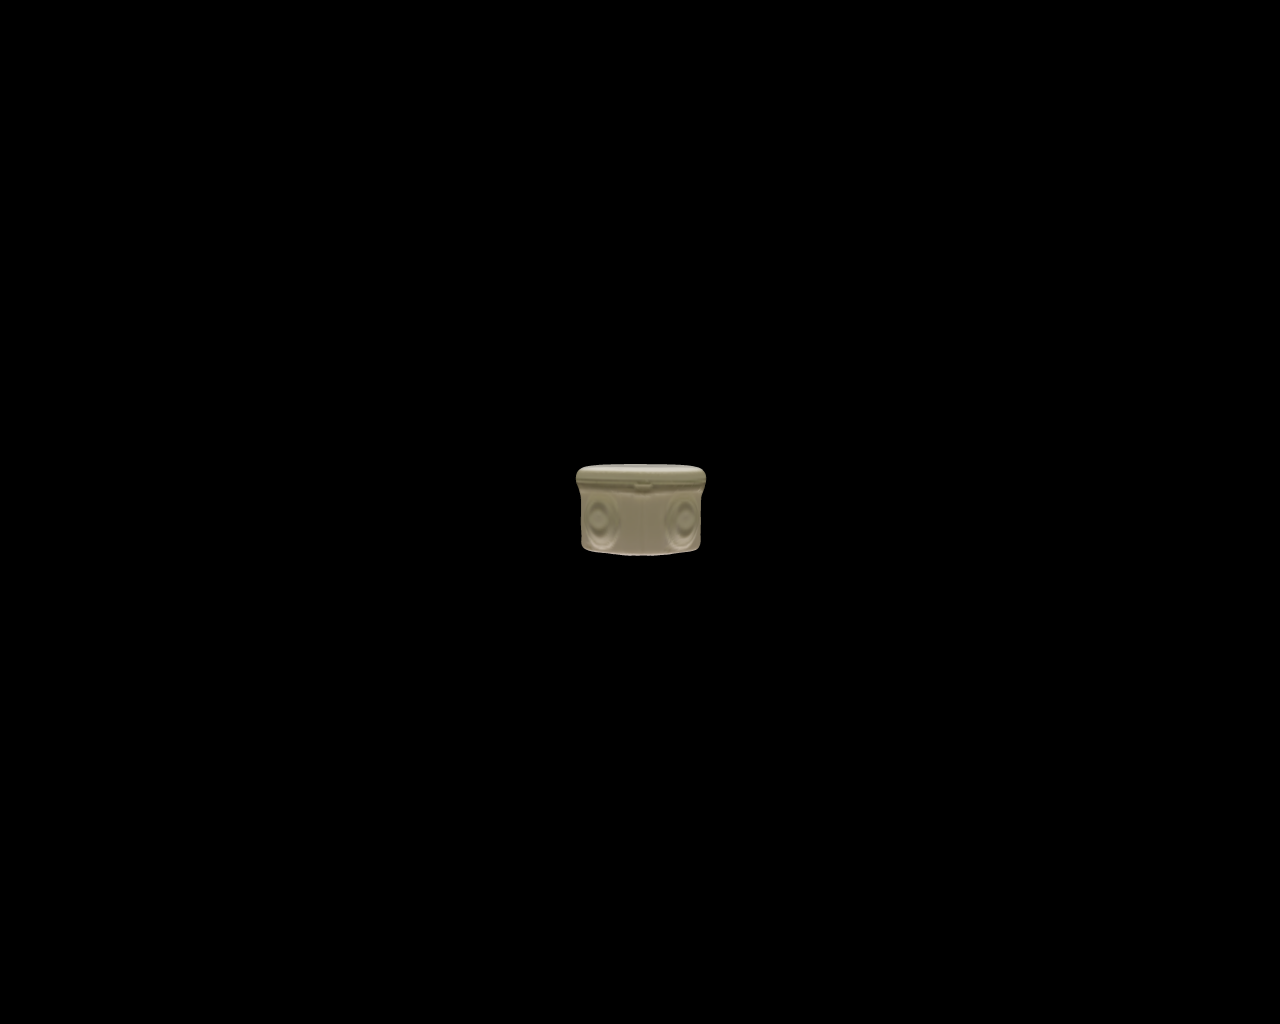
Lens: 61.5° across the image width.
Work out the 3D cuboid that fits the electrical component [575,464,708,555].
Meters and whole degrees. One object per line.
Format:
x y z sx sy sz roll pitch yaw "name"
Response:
0.001 -0.003 0.650 0.080 0.051 0.080 0 4 0 "electrical component"
